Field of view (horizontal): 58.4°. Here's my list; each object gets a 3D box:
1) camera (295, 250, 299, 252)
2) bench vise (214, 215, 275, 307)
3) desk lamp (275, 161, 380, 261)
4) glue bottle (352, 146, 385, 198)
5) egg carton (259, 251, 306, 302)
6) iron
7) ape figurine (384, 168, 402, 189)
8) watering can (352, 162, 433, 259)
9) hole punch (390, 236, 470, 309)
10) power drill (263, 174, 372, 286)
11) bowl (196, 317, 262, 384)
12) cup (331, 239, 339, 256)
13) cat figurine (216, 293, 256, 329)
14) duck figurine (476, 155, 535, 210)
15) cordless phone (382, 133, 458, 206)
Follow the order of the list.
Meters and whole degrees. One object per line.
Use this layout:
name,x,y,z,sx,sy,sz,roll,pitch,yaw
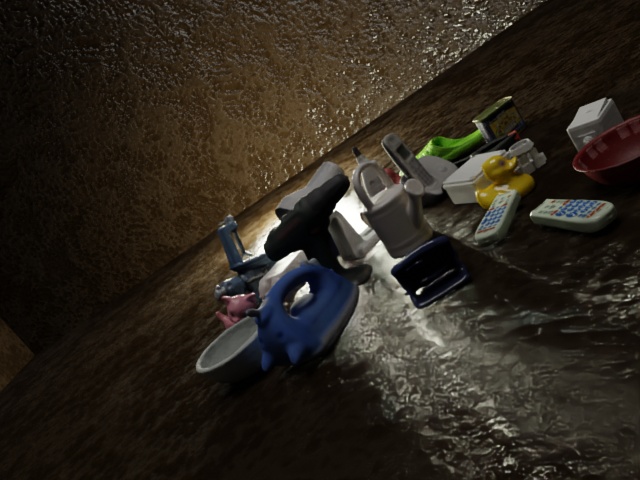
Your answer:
camera,-0.039,-0.023,1.580,0.137,0.101,0.142,-44,16,-30
bench vise,-0.198,0.055,1.442,0.121,0.220,0.208,-27,16,30
desk lamp,0.030,-0.055,1.283,0.203,0.214,0.117,-42,15,-25
glue bottle,0.137,-0.176,1.522,0.078,0.173,0.037,-32,14,12
egg carton,-0.076,0.089,1.359,0.107,0.069,0.150,-22,19,43
iron,-0.027,0.110,1.019,0.118,0.141,0.259,-23,19,41
ape figurine,0.187,-0.141,1.460,0.076,0.092,0.077,-40,15,-18
watering can,0.138,-0.071,1.125,0.172,0.194,0.101,-27,16,31
hole punch,0.165,0.041,0.904,0.108,0.091,0.101,-33,14,7
power drill,0.011,0.004,1.144,0.229,0.208,0.075,-30,15,20
bowl,-0.147,0.217,1.087,0.167,0.075,0.167,-33,14,10
cup,0.010,-0.001,1.402,0.091,0.095,0.118,-27,16,30
cat figurine,-0.177,0.164,1.244,0.127,0.118,0.067,-23,19,41
duck figurine,0.325,-0.111,1.042,0.104,0.086,0.077,-28,16,26
cordless phone,0.224,-0.181,1.308,0.094,0.185,0.148,-22,19,43
